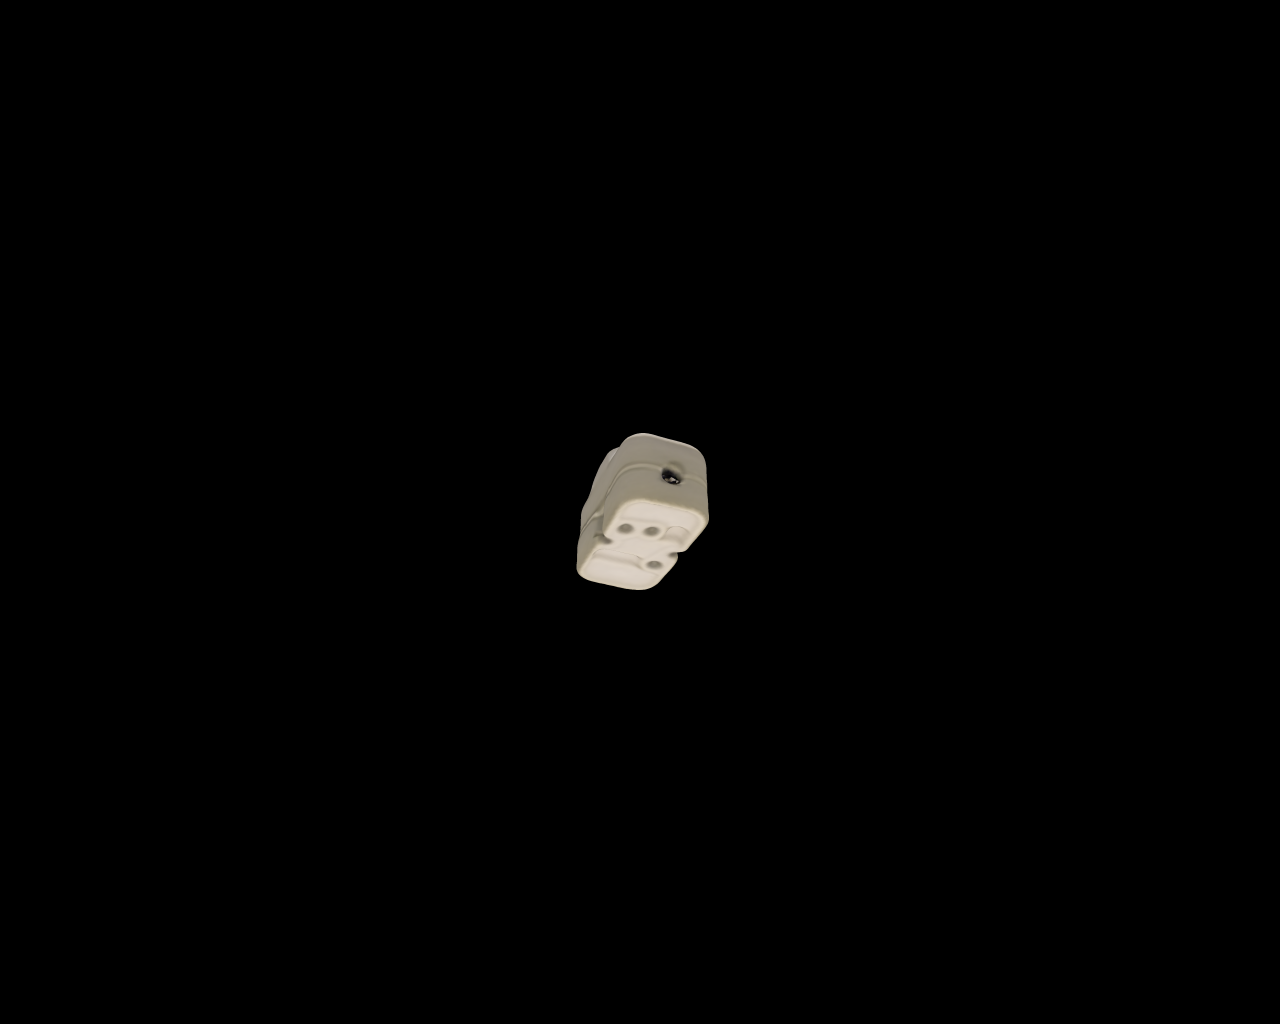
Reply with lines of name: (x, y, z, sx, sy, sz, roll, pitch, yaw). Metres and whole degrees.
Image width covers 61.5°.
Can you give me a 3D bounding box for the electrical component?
electrical component: (0.001, -0.003, 0.650, 0.054, 0.059, 0.095, 13, -38, -18)
